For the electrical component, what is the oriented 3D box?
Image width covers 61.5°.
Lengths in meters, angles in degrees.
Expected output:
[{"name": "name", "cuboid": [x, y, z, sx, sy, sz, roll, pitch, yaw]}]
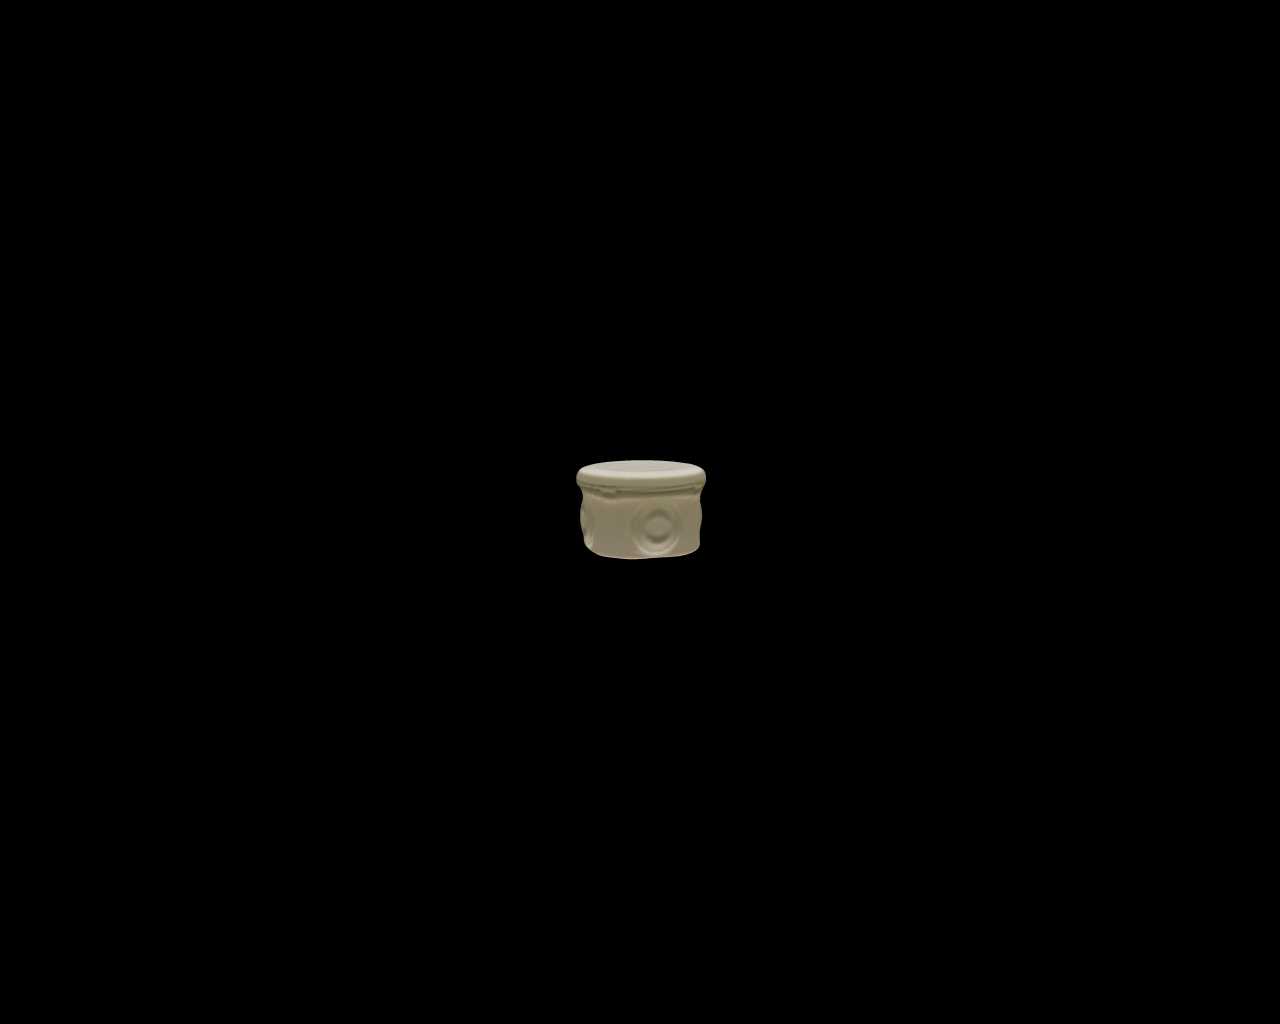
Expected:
[{"name": "electrical component", "cuboid": [0.001, -0.003, 0.650, 0.080, 0.051, 0.080, 0, 10, 0]}]
